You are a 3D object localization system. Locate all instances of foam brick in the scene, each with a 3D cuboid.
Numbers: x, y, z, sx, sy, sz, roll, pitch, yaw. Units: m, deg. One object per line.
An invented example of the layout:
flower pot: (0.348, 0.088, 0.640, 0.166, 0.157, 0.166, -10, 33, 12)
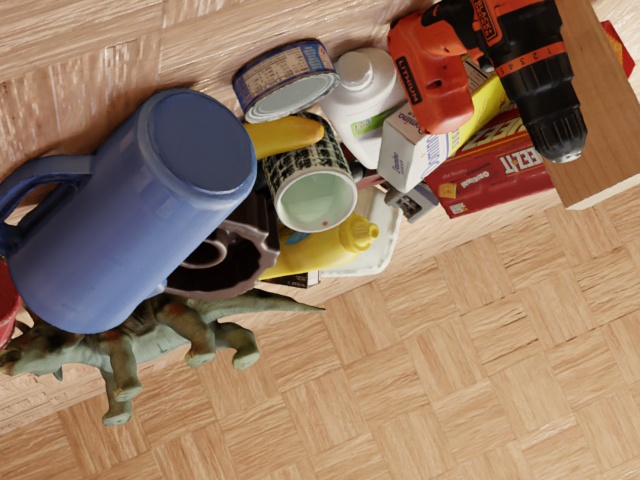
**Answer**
foam brick: (0.054, -0.094, 1.298, 0.078, 0.053, 0.051, -17, 170, -41)

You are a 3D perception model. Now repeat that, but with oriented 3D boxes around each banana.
banana: (-0.087, -0.068, 1.009, 0.198, 0.070, 0.037, -37, 166, 14)

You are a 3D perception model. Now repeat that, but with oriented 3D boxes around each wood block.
wood block: (0.218, -0.137, 0.933, 0.090, 0.206, 0.090, -27, 171, 21)

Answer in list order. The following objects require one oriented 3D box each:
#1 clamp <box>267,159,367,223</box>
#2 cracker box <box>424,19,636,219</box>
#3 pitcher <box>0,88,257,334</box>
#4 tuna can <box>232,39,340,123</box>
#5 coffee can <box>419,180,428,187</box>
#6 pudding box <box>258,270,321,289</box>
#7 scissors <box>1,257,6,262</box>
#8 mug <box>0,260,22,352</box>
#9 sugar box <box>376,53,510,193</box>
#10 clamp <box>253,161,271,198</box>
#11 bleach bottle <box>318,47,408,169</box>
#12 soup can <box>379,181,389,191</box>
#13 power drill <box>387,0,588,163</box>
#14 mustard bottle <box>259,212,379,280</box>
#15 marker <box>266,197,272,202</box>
clamp: (-0.021, -0.046, 1.182, 0.171, 0.039, 0.120, -29, 177, -2)
cracker box: (0.221, -0.128, 1.123, 0.164, 0.072, 0.213, -18, -153, 44)
pitcher: (-0.168, -0.026, 0.897, 0.149, 0.145, 0.243, -33, 177, -46)
tuna can: (-0.029, -0.131, 0.885, 0.086, 0.034, 0.086, -23, 172, -4)
coffee can: (0.170, -0.123, 1.267, 0.140, 0.103, 0.103, -15, 168, -45)
pudding box: (-0.052, 0.012, 1.400, 0.114, 0.090, 0.039, 7, -168, 30)
scissors: (-0.269, 0.008, 1.167, 0.096, 0.016, 0.201, -25, 172, 20)
mug: (-0.336, 0.060, 1.075, 0.117, 0.093, 0.082, -30, 172, -34)
sugar box: (0.132, -0.128, 1.026, 0.176, 0.048, 0.093, -43, 162, -21)
clamp: (-0.074, -0.060, 1.210, 0.210, 0.036, 0.164, -28, 175, 19)
bleach bottle: (0.056, -0.134, 1.022, 0.102, 0.068, 0.250, -29, 169, 5)
soup can: (0.115, -0.093, 1.427, 0.068, 0.068, 0.102, -26, 172, 15)
power drill: (0.128, -0.137, 0.837, 0.057, 0.184, 0.188, -19, -179, -20)
mustard bottle: (-0.008, 0.002, 1.203, 0.192, 0.058, 0.096, -10, -159, 46)
marker: (-0.028, -0.070, 1.278, 0.121, 0.020, 0.020, -36, 169, 13)
